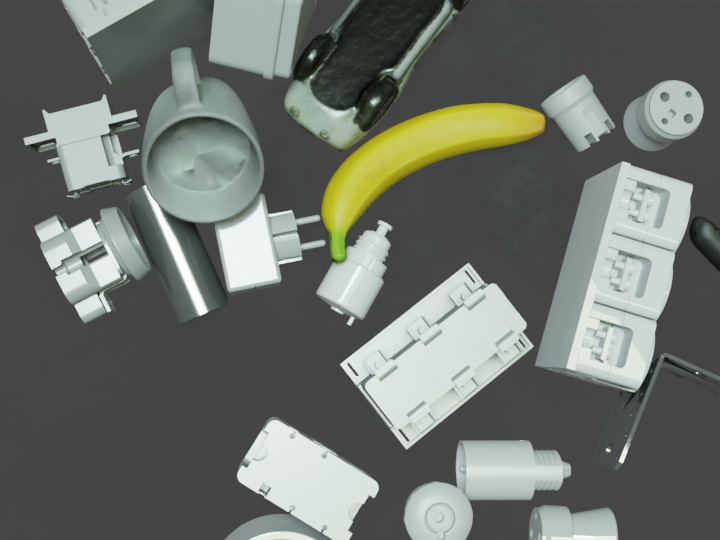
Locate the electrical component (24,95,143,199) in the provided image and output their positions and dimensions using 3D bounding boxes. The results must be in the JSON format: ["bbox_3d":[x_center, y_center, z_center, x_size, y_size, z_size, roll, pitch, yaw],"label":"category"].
[{"bbox_3d":[-0.196,-0.088,0.780,0.081,0.042,0.063,-15,89,-5],"label":"electrical component"}]

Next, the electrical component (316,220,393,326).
[{"bbox_3d":[0.000,0.000,0.792,0.040,0.040,0.078,30,83,-2],"label":"electrical component"}]

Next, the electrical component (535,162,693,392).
[{"bbox_3d":[0.187,0.008,0.784,0.062,0.089,0.150,17,85,-4],"label":"electrical component"}]

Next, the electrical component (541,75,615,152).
[{"bbox_3d":[0.167,-0.118,0.817,0.040,0.040,0.046,-37,96,-7],"label":"electrical component"}]

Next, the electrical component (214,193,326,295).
[{"bbox_3d":[-0.064,-0.022,0.784,0.077,0.047,0.065,-12,87,-6],"label":"electrical component"}]

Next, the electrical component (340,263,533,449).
[{"bbox_3d":[0.058,0.062,0.781,0.121,0.063,0.078,-38,90,-7],"label":"electrical component"}]

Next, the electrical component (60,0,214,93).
[{"bbox_3d":[-0.154,-0.186,0.737,0.089,0.150,0.061,-32,90,-7],"label":"electrical component"}]

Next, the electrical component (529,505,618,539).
[{"bbox_3d":[0.156,0.196,0.789,0.055,0.045,0.045,4,85,-5],"label":"electrical component"}]

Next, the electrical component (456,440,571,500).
[{"bbox_3d":[0.114,0.147,0.790,0.081,0.043,0.043,1,86,-5],"label":"electrical component"}]

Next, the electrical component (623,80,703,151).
[{"bbox_3d":[0.230,-0.117,0.814,0.045,0.055,0.045,0,86,-5],"label":"electrical component"}]

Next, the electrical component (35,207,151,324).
[{"bbox_3d":[-0.187,-0.009,0.768,0.057,0.058,0.078,-28,88,-4],"label":"electrical component"}]

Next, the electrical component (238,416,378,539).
[{"bbox_3d":[-0.038,0.148,0.769,0.089,0.056,0.050,32,83,-2],"label":"electrical component"}]

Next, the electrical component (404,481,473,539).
[{"bbox_3d":[0.053,0.174,0.773,0.048,0.062,0.048,0,85,-5],"label":"electrical component"}]

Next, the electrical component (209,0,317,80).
[{"bbox_3d":[-0.063,-0.196,0.760,0.057,0.078,0.113,14,45,-1],"label":"electrical component"}]

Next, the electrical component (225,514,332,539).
[{"bbox_3d":[-0.056,0.231,0.759,0.108,0.060,0.108,0,86,-5],"label":"electrical component"}]
